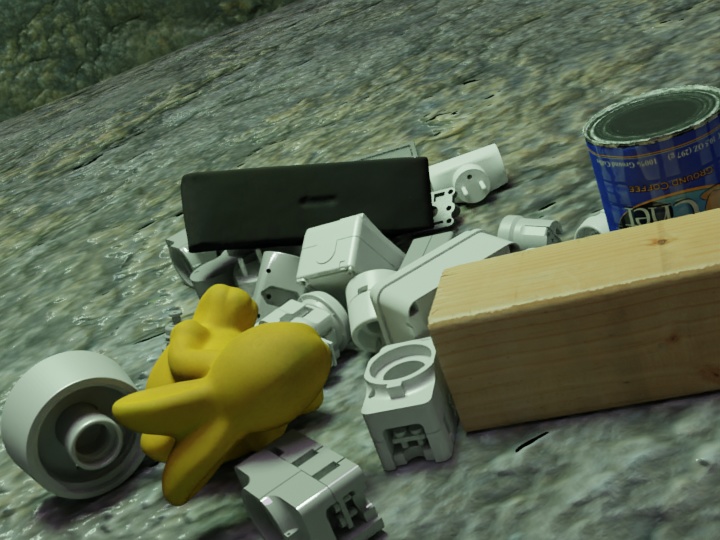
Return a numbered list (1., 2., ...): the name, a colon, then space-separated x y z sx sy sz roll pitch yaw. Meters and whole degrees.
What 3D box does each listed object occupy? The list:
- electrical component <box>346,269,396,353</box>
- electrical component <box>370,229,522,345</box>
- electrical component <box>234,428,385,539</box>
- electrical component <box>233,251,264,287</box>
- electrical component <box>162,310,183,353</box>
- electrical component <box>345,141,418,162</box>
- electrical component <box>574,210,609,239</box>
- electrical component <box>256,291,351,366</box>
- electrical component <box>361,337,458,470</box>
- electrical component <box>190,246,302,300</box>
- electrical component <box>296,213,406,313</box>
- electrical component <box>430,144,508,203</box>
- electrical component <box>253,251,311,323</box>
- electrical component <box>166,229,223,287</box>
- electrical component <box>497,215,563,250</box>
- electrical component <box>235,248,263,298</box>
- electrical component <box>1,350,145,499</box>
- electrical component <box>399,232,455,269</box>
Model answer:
1. electrical component: 0.017 0.035 0.876 0.055 0.055 0.047 -15 49 13
2. electrical component: 0.072 0.026 0.831 0.113 0.078 0.057 -30 27 -22
3. electrical component: -0.037 0.146 0.683 0.056 0.050 0.089 -31 24 -25
4. electrical component: -0.092 0.008 1.057 0.066 0.048 0.055 -33 34 -30
5. electrical component: -0.152 0.073 0.922 0.040 0.078 0.040 -8 14 2
6. electrical component: 0.012 -0.082 1.148 0.121 0.078 0.063 -15 1 12
7. electrical component: 0.209 -0.027 0.880 0.055 0.048 0.066 -24 21 -29
8. electrical component: -0.044 0.053 0.892 0.078 0.058 0.057 18 42 39
9. electrical component: 0.037 0.087 0.749 0.050 0.055 0.089 -13 23 17
10. electrical component: -0.119 -0.022 1.110 0.052 0.073 0.138 5 33 47
11. electrical component: 0.000 0.000 0.932 0.062 0.096 0.061 -13 54 35
12. electrical component: 0.114 -0.093 1.114 0.077 0.044 0.079 -19 22 4
13. electrical component: -0.055 0.030 0.950 0.079 0.077 0.043 15 -9 -12
14. electrical component: -0.169 -0.016 1.172 0.056 0.050 0.089 -32 25 -27
15. electrical component: 0.149 -0.027 0.940 0.046 0.040 0.040 4 32 35
16. electrical component: -0.091 0.017 0.989 0.077 0.079 0.043 -29 33 -21
17. electrical component: -0.211 0.122 0.820 0.108 0.108 0.060 -30 30 -23
18. electrical component: 0.080 0.001 0.920 0.077 0.047 0.065 -12 25 23
